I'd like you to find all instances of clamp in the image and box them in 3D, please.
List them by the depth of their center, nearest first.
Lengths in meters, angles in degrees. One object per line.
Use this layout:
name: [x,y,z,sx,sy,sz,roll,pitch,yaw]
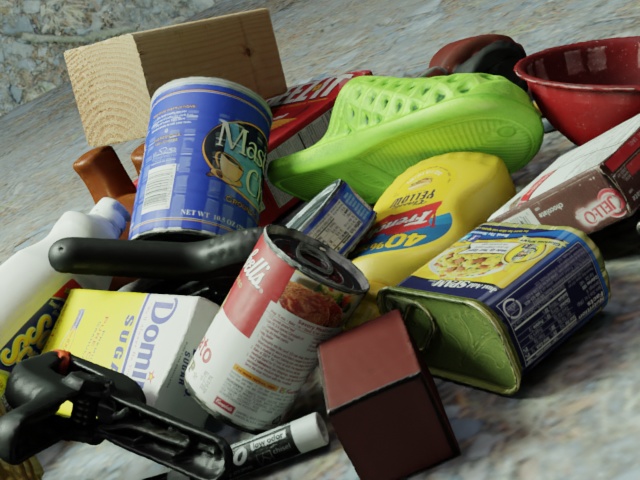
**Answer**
clamp: [-0.134,0.091,0.576,0.172,0.120,0.039,13,85,55]
clamp: [-0.078,0.017,0.771,0.210,0.036,0.164,-10,-18,20]

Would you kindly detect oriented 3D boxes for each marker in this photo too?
marker: [-0.053,0.125,0.593,0.121,0.020,0.020,-23,20,10]

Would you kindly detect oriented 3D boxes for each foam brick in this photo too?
foam brick: [0.033,0.080,0.550,0.051,0.053,0.078,-25,19,5]

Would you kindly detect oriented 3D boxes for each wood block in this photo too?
wood block: [-0.131,-0.158,1.016,0.090,0.091,0.205,-6,13,34]

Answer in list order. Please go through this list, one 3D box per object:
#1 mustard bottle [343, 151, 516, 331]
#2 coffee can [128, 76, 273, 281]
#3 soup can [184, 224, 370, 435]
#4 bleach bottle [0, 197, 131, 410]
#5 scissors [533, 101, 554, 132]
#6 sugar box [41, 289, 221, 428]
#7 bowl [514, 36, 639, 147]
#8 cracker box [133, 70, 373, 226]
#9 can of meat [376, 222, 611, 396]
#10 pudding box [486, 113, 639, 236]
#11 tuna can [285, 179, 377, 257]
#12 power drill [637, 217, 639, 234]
mustard bottle: [0.058,0.010,0.688,0.096,0.058,0.191,-12,24,32]
coffee can: [-0.096,-0.046,0.864,0.103,0.102,0.140,-13,58,33]
soup can: [-0.025,0.051,0.608,0.102,0.068,0.068,-60,14,14]
bleach bottle: [-0.222,0.058,0.783,0.068,0.102,0.250,18,54,21]
scissors: [0.200,-0.131,0.931,0.096,0.016,0.202,-28,19,-5]
sugar box: [-0.130,0.082,0.709,0.177,0.048,0.093,-4,60,53]
bowl: [0.216,-0.098,0.731,0.162,0.055,0.162,-6,20,2]
cracker box: [-0.056,-0.086,1.053,0.164,0.072,0.213,-3,29,47]
can of meat: [0.096,0.033,0.587,0.083,0.057,0.102,-34,21,-26]
pudding box: [0.165,-0.034,0.648,0.089,0.039,0.114,-38,4,-32]
tuna can: [-0.005,0.001,0.690,0.086,0.033,0.086,-44,7,6]
power drill: [0.266,-0.024,0.515,0.184,0.057,0.188,-29,20,3]
